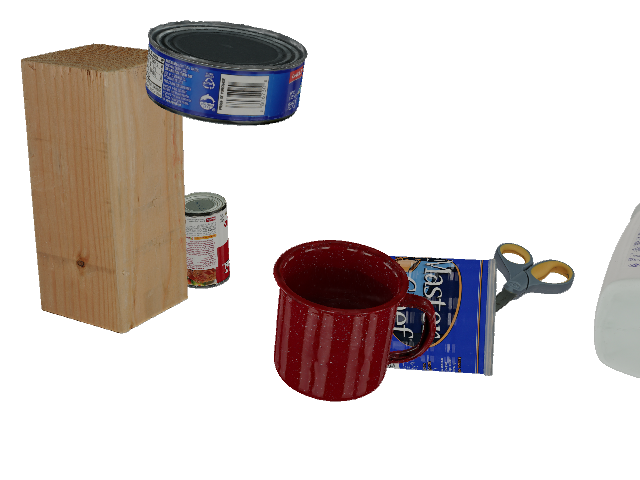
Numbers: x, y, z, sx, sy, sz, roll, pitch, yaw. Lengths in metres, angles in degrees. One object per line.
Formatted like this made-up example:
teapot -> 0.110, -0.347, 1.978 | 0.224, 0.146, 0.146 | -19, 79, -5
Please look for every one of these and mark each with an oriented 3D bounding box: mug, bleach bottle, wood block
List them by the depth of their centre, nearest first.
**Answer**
bleach bottle -> 0.252, 0.016, 0.720 | 0.103, 0.068, 0.250 | 9, 22, 21
mug -> 0.022, 0.059, 0.747 | 0.117, 0.081, 0.093 | 4, 30, -4
wood block -> -0.169, -0.044, 0.849 | 0.091, 0.206, 0.090 | 12, 23, 28

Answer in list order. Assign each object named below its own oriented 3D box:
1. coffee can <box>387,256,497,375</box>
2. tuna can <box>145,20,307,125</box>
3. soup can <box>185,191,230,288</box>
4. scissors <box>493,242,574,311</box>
coffee can -> 0.084, 0.065, 0.949 | 0.140, 0.103, 0.102 | 2, 0, 9
tuna can -> -0.052, -0.092, 0.579 | 0.086, 0.034, 0.086 | 7, 25, -3
soup can -> -0.148, -0.001, 1.320 | 0.068, 0.102, 0.068 | 0, 26, 0
scissors -> 0.188, 0.040, 1.103 | 0.201, 0.016, 0.096 | -11, 37, -43
